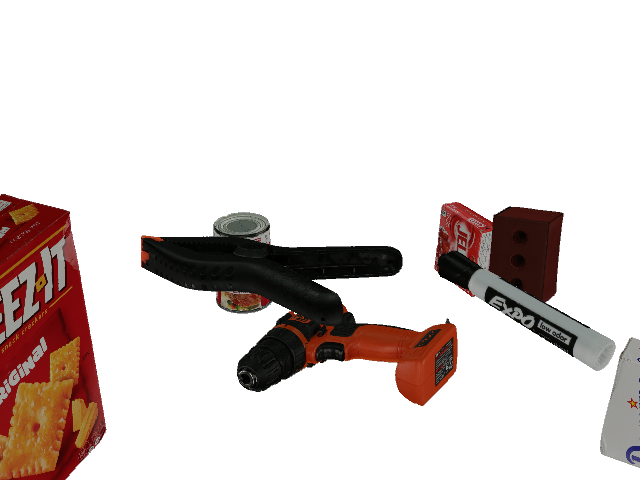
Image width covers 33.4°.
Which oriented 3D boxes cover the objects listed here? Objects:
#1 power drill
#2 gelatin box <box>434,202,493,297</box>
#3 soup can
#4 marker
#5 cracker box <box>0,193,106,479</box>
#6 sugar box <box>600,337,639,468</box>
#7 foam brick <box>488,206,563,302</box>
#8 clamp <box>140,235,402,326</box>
[{"bbox_3d":[0.031,0.114,1.076,0.188,0.057,0.184,9,23,28],"label":"power drill"},{"bbox_3d":[0.168,0.009,1.242,0.030,0.089,0.073,-13,32,-29],"label":"gelatin box"},{"bbox_3d":[-0.092,0.026,1.264,0.068,0.102,0.068,0,25,0],"label":"soup can"},{"bbox_3d":[0.114,0.037,0.614,0.020,0.020,0.121,0,25,-47],"label":"marker"},{"bbox_3d":[-0.233,0.100,0.763,0.072,0.214,0.164,12,34,20],"label":"cracker box"},{"bbox_3d":[0.306,0.146,0.803,0.176,0.093,0.048,15,27,22],"label":"sugar box"},{"bbox_3d":[0.184,0.013,0.958,0.053,0.078,0.051,8,16,25],"label":"foam brick"},{"bbox_3d":[-0.051,0.024,0.839,0.210,0.036,0.164,6,14,12],"label":"clamp"}]
